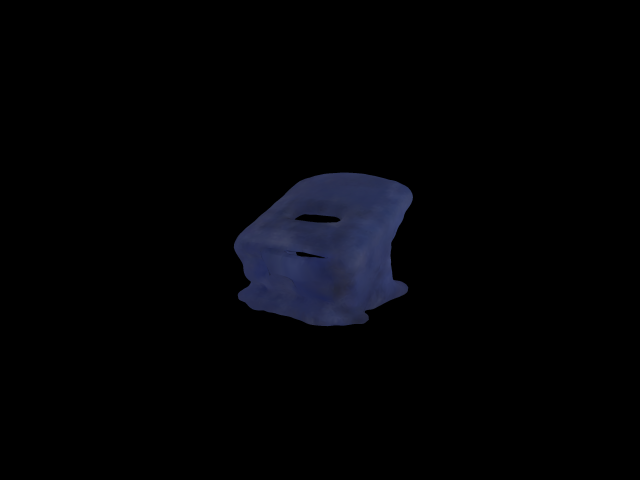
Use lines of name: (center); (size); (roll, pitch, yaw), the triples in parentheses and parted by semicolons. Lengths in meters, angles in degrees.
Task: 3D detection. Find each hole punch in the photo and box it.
hole punch: (0.004, 0.001, 0.400); (0.108, 0.091, 0.101); (8, 14, 35)
